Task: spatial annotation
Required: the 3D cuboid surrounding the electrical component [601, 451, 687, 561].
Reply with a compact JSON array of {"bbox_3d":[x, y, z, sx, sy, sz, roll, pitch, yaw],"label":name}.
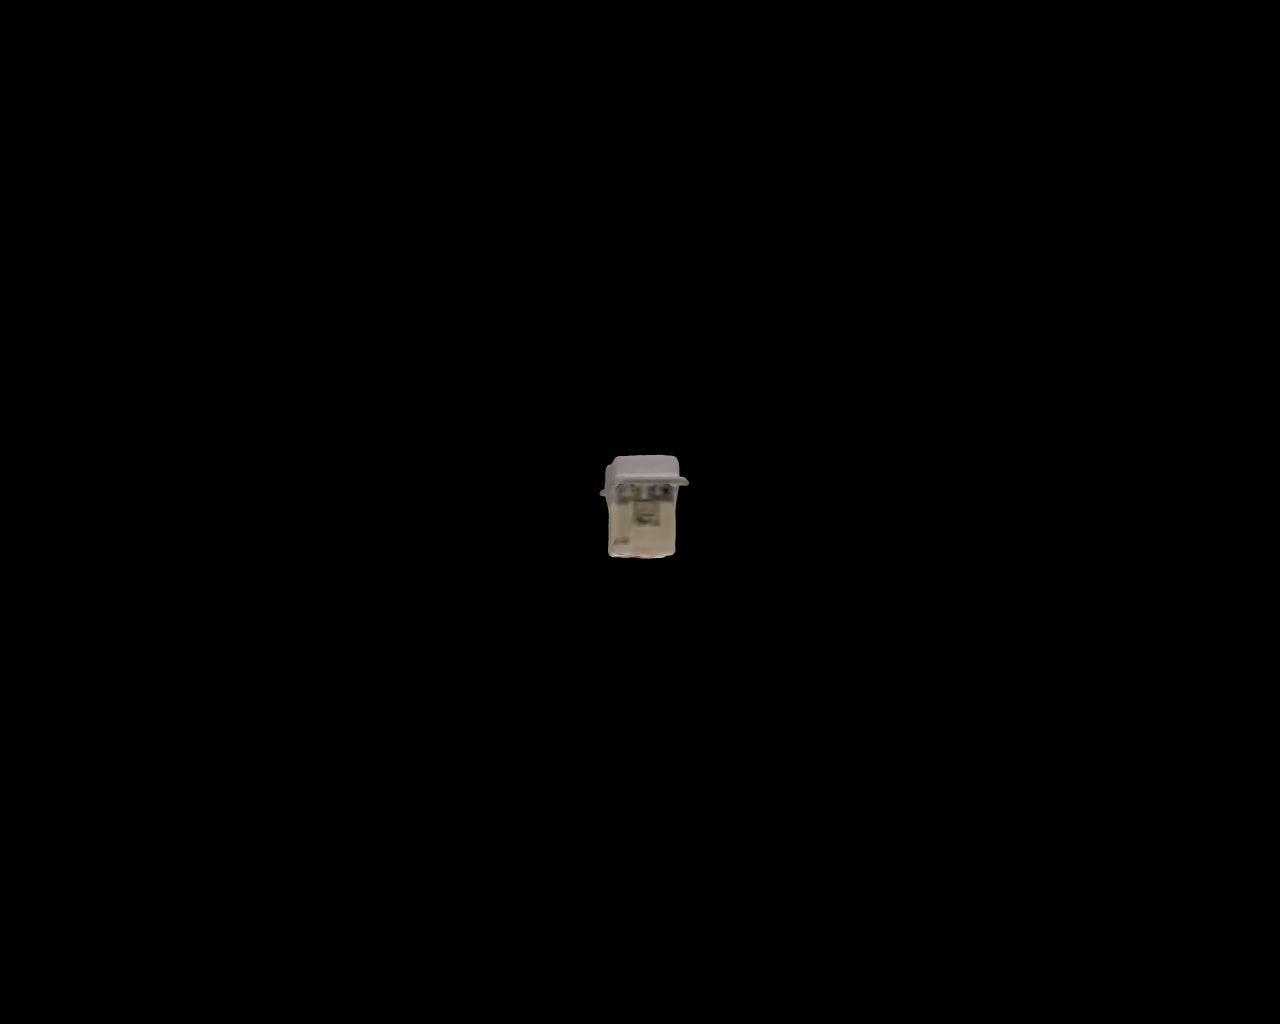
[{"bbox_3d":[0.001,-0.003,0.650,0.042,0.063,0.081,1,-4,-7],"label":"electrical component"}]
